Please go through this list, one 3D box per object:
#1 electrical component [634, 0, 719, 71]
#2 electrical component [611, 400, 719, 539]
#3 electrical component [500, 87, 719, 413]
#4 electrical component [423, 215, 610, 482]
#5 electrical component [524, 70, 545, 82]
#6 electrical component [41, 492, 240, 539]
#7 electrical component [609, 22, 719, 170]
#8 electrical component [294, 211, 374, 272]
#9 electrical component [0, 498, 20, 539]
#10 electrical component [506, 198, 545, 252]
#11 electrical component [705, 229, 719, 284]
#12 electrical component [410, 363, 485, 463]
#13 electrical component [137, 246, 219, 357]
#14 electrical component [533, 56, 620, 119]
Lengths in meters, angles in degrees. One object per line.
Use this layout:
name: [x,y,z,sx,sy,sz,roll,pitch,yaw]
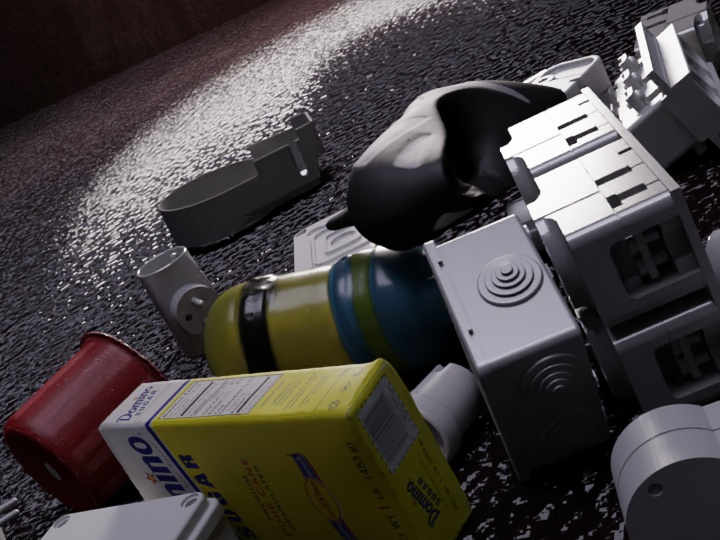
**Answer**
electrical component: [0.259,-0.180,0.864,0.056,0.050,0.089,-17,23,27]
electrical component: [0.162,0.073,0.381,0.138,0.052,0.073,-23,21,13]
electrical component: [0.128,-0.014,0.555,0.060,0.105,0.186,-25,20,9]
electrical component: [0.074,0.035,0.503,0.048,0.099,0.099,-22,43,3]
electrical component: [0.144,-0.141,0.933,0.078,0.040,0.040,-31,20,-8]
electrical component: [-0.121,0.166,0.512,0.109,0.056,0.108,-16,24,30]
electrical component: [0.216,-0.120,0.756,0.063,0.079,0.121,-43,13,26]
electrical component: [0.000,0.000,0.755,0.078,0.057,0.113,-26,20,6]
electrical component: [-0.254,0.172,0.686,0.079,0.043,0.077,-32,20,-11]
electrical component: [0.120,-0.033,0.697,0.077,0.047,0.065,-22,20,20]
electrical component: [0.219,-0.013,0.524,0.077,0.044,0.079,-10,27,40]
electrical component: [0.039,0.074,0.554,0.040,0.040,0.046,-10,22,40]
electrical component: [-0.129,0.027,0.824,0.043,0.077,0.079,-34,21,-17]
electrical component: [0.157,-0.115,0.828,0.054,0.059,0.095,-6,30,46]
